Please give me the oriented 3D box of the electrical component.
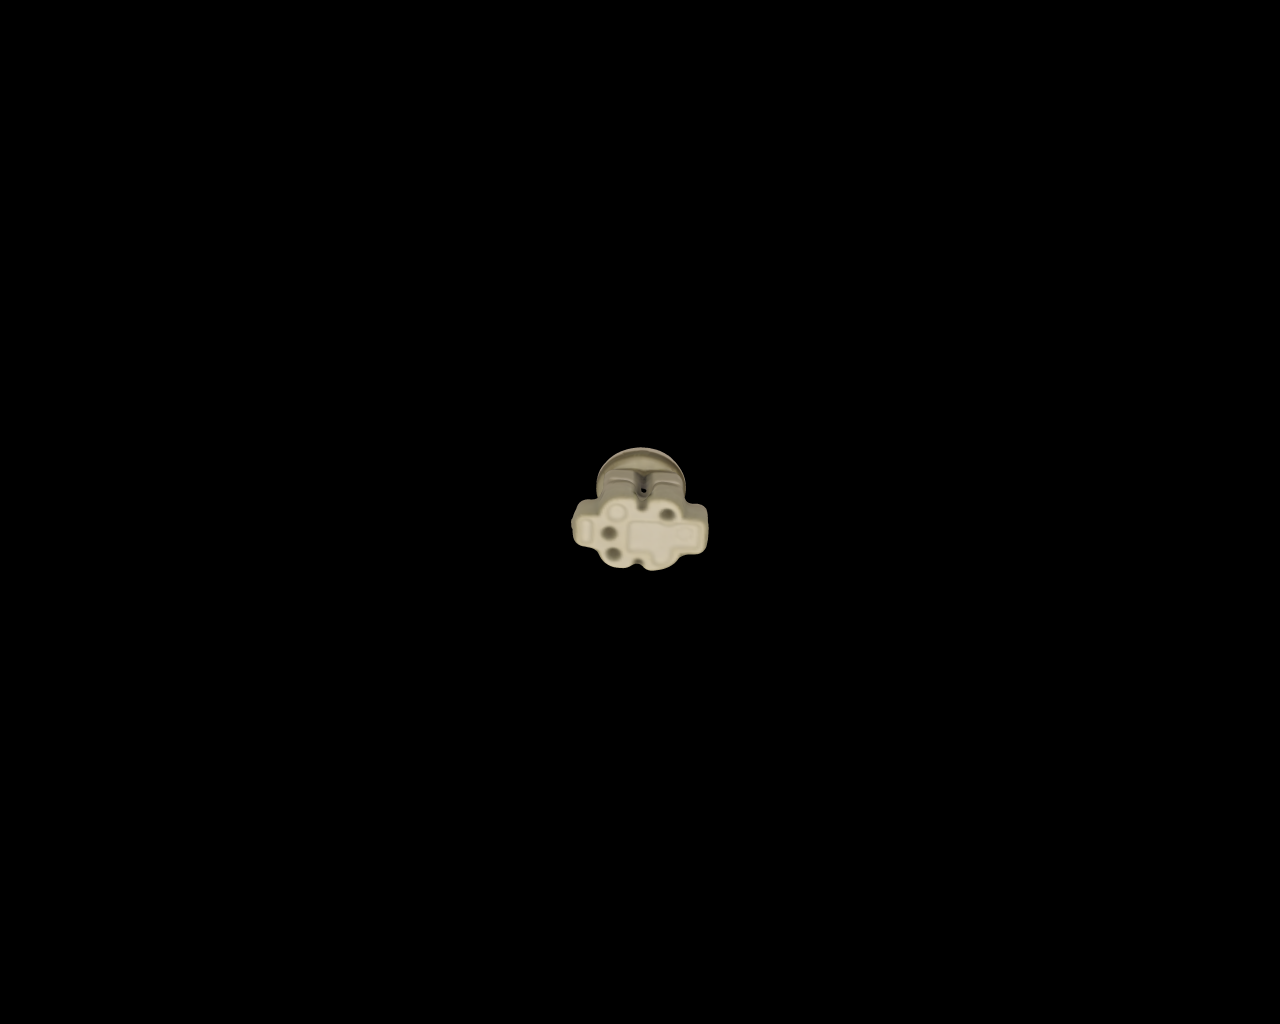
[{"bbox_3d":[0.001,-0.003,0.650,0.078,0.057,0.057,3,35,-2],"label":"electrical component"}]
